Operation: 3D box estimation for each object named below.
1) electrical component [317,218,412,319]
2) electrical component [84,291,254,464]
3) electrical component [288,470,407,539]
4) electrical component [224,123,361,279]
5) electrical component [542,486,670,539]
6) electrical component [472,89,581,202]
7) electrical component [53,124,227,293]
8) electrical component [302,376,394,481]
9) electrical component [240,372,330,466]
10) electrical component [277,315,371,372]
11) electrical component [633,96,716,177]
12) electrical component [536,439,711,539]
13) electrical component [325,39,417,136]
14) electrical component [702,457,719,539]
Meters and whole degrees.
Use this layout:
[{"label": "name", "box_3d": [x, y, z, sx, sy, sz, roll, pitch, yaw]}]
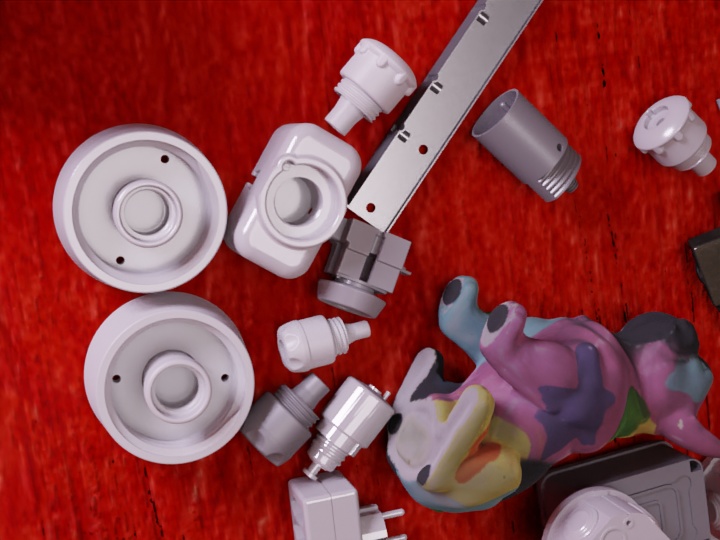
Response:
[{"label": "electrical component", "box_3d": [0.000, 0.000, 0.721, 0.066, 0.048, 0.055, 22, 83, -18]}, {"label": "electrical component", "box_3d": [-0.119, 0.071, 0.685, 0.108, 0.060, 0.108, -2, 98, -17]}, {"label": "electrical component", "box_3d": [-0.004, 0.183, 0.742, 0.076, 0.047, 0.083, -9, 99, -16]}, {"label": "electrical component", "box_3d": [-0.043, -0.045, 0.694, 0.054, 0.059, 0.095, 29, 88, -18]}, {"label": "electrical component", "box_3d": [0.169, 0.192, 0.731, 0.080, 0.051, 0.080, -2, 98, -16]}, {"label": "electrical component", "box_3d": [0.122, -0.083, 0.748, 0.081, 0.043, 0.043, 40, 85, -18]}, {"label": "electrical component", "box_3d": [-0.134, -0.037, 0.667, 0.108, 0.060, 0.108, -2, 98, -17]}, {"label": "electrical component", "box_3d": [-0.011, 0.109, 0.734, 0.040, 0.040, 0.078, 40, 85, -18]}, {"label": "electrical component", "box_3d": [-0.048, 0.096, 0.719, 0.062, 0.043, 0.043, -45, 107, -8]}, {"label": "electrical component", "box_3d": [-0.023, 0.047, 0.725, 0.061, 0.035, 0.035, -14, 101, -17]}, {"label": "electrical component", "box_3d": [0.234, -0.092, 0.781, 0.062, 0.048, 0.048, 37, 86, -25]}, {"label": "electrical component", "box_3d": [0.193, 0.178, 0.796, 0.113, 0.057, 0.078, -12, 100, -15]}, {"label": "electrical component", "box_3d": [0.003, -0.117, 0.708, 0.048, 0.048, 0.062, 40, 92, -17]}, {"label": "electrical component", "box_3d": [0.300, 0.179, 0.832, 0.080, 0.051, 0.080, -2, 97, -17]}]
